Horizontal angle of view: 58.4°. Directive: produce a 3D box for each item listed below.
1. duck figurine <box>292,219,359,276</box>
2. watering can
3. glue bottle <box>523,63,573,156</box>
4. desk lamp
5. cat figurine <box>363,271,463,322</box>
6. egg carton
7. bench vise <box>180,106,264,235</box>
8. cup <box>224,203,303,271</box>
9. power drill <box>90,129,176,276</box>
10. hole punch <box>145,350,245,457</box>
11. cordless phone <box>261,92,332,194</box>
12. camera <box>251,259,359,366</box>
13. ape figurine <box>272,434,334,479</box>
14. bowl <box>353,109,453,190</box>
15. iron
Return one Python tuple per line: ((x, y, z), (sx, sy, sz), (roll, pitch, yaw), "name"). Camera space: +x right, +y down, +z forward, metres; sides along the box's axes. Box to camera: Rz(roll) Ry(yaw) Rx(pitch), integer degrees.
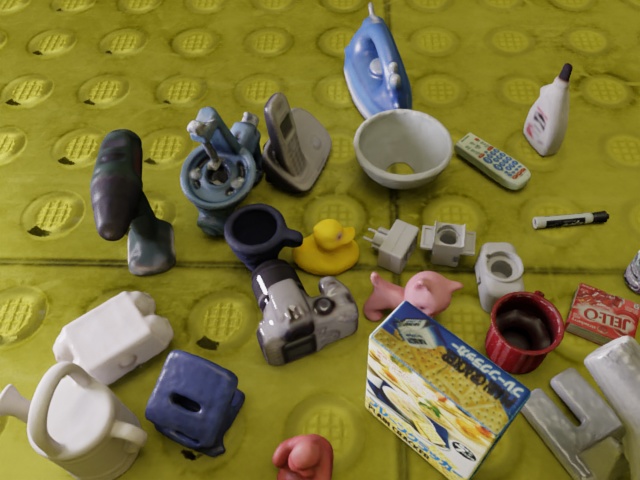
((0.008, 0.003, 0.873), (0.104, 0.086, 0.077), (-5, 54, -1), "duck figurine")
((-0.292, 0.211, 0.669), (0.173, 0.194, 0.101), (-9, 54, -4), "watering can")
((0.393, -0.227, 0.969), (0.037, 0.173, 0.078), (-19, 56, -11), "glue bottle")
((0.339, 0.209, 0.632), (0.118, 0.214, 0.202), (-27, 57, -16), "desk lamp")
((0.127, 0.075, 0.796), (0.127, 0.118, 0.067), (17, 57, 14), "cat figurine")
((-0.285, 0.141, 0.796), (0.150, 0.069, 0.107), (-33, 59, -20), "egg carton")
((-0.160, -0.143, 0.903), (0.121, 0.220, 0.207), (-1, 54, 2), "bench vise")
((-0.080, 0.008, 0.868), (0.117, 0.095, 0.092), (9, 55, 9), "cup")
((-0.275, -0.042, 0.842), (0.075, 0.208, 0.229), (-12, 55, -6), "power drill")
((-0.159, 0.208, 0.729), (0.108, 0.091, 0.101), (19, 57, 15), "hole punch")
((-0.042, -0.183, 0.948), (0.094, 0.185, 0.148), (14, 56, 13), "cordless phone")
((-0.033, 0.084, 0.808), (0.143, 0.101, 0.136), (-21, 56, -12), "camera")
((-0.017, 0.263, 0.683), (0.076, 0.092, 0.077), (-34, 60, -20), "ape figurine")
((0.140, -0.142, 0.979), (0.167, 0.075, 0.167), (-1, 54, 2), "bowl")
((0.120, -0.316, 1.064), (0.118, 0.141, 0.258), (-11, 55, -5), "iron")
